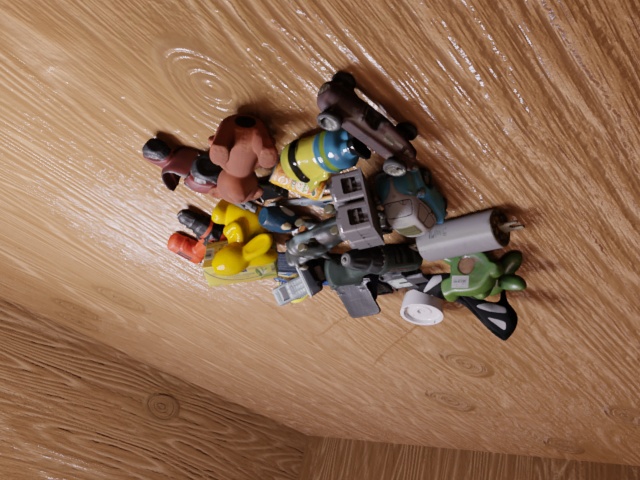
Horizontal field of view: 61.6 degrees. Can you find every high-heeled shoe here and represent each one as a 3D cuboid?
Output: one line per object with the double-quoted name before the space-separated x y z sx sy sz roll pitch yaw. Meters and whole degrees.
"high-heeled shoe" 0.329 0.160 1.251 0.249 0.145 0.086 -1 146 25

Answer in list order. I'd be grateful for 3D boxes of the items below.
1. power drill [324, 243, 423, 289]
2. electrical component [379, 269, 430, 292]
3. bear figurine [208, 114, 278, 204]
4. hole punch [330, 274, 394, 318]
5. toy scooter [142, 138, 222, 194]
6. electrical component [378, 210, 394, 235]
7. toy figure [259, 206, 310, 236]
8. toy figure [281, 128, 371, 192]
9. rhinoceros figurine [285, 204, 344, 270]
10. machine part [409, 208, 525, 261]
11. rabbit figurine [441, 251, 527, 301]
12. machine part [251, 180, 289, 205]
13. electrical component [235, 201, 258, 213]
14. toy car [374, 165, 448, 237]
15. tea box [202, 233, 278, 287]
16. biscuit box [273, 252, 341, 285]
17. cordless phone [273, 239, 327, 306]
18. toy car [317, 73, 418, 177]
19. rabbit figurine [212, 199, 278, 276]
"power drill" 0.094 0.051 1.176 0.232 0.086 0.207 -4 163 -33
"electrical component" 0.206 0.081 1.275 0.074 0.048 0.119 32 147 -27
"bear figurine" -0.148 -0.124 0.979 0.120 0.132 0.195 4 132 -14
"hole punch" 0.112 0.126 1.383 0.142 0.092 0.115 -17 109 48
"toy scooter" -0.274 -0.136 1.109 0.184 0.075 0.135 20 151 -1
"electrical component" 0.113 -0.035 1.128 0.078 0.045 0.102 2 168 -41
"toy figure" -0.059 -0.035 1.182 0.154 0.064 0.058 14 137 -34
"toy figure" 0.008 -0.153 0.934 0.089 0.082 0.180 45 146 -24
"rhinoceros figurine" -0.002 -0.003 1.127 0.190 0.073 0.112 -31 152 28
"machine part" 0.278 -0.008 1.054 0.243 0.079 0.079 -14 140 44
"rabbit figurine" 0.354 0.069 1.149 0.159 0.121 0.170 -15 158 32
"machine part" -0.121 -0.107 1.115 0.139 0.039 0.084 -1 143 43
"electrical component" -0.180 -0.089 1.167 0.094 0.021 0.063 28 173 13
"toy car" 0.166 -0.059 0.995 0.109 0.103 0.161 -8 141 38
"tea box" -0.188 0.048 1.291 0.170 0.098 0.068 -7 130 4
"biscuit box" -0.030 0.074 1.366 0.203 0.063 0.059 2 149 25
"cordless phone" -0.068 0.079 1.303 0.184 0.089 0.146 -30 83 46
"toy car" 0.082 -0.178 0.838 0.202 0.089 0.053 31 151 -23
"rabbit figurine" -0.175 0.010 1.215 0.163 0.173 0.121 13 148 14
